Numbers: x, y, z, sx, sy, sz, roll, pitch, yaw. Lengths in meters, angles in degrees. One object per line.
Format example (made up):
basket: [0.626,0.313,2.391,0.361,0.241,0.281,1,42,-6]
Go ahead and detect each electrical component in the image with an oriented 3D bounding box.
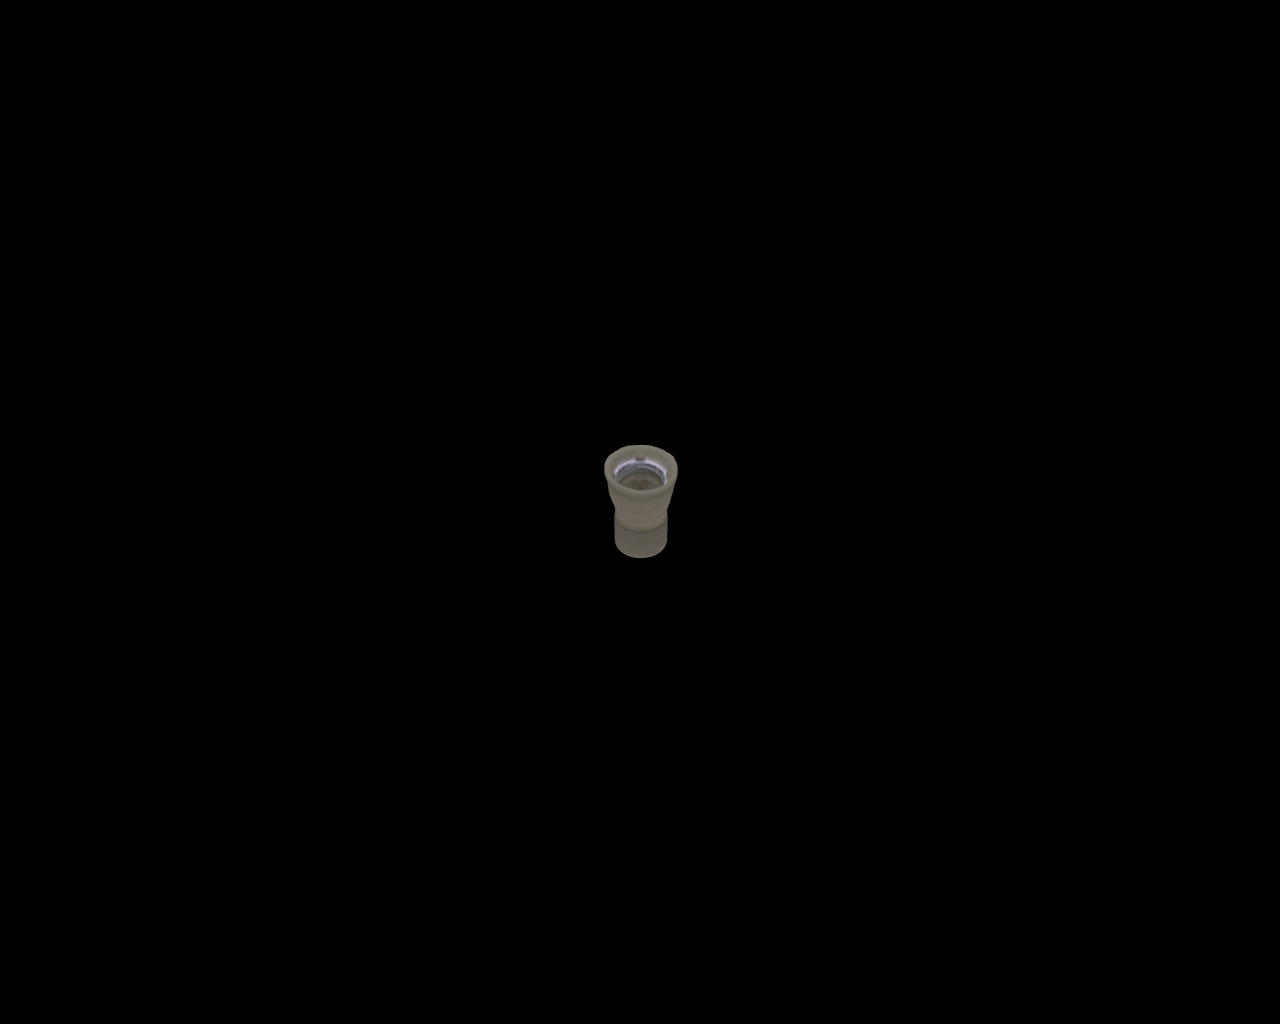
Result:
electrical component: [0.001,-0.003,0.650,0.044,0.065,0.044,0,42,0]
